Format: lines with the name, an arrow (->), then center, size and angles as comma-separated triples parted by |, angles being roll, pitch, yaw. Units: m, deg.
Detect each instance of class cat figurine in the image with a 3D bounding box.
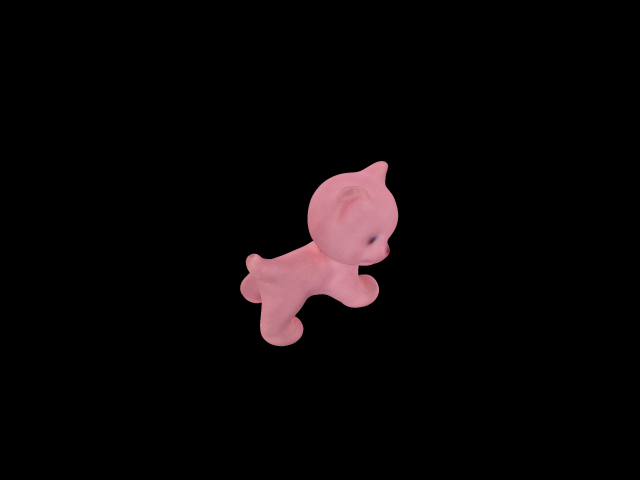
cat figurine -> 0.004, 0.001, 0.400 | 0.128, 0.118, 0.067 | -27, 58, -18
